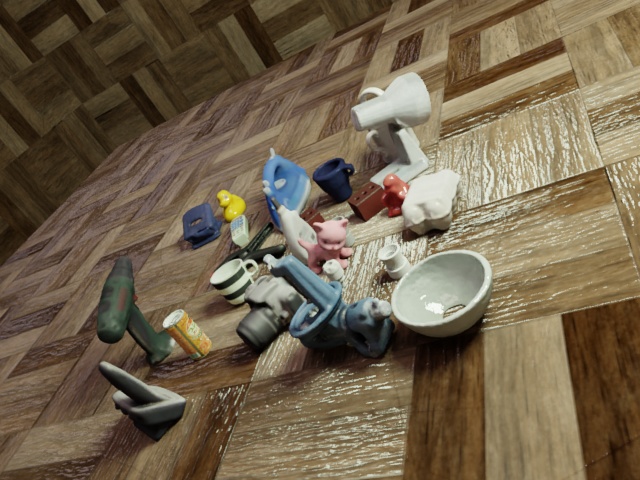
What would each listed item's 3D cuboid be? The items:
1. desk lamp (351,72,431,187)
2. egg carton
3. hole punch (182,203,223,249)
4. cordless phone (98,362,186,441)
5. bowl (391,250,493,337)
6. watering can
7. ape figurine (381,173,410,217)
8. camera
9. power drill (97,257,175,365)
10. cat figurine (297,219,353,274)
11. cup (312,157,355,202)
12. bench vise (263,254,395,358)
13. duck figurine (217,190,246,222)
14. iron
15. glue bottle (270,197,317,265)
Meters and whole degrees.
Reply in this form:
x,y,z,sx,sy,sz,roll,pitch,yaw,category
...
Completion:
x,y,z,sx,sy,sz,roll,pitch,yaw,category
0.175,-0.252,1.331,0.203,0.214,0.117,-36,28,-5,desk lamp
0.227,-0.079,1.157,0.107,0.069,0.150,-13,34,34,egg carton
-0.353,-0.044,1.700,0.108,0.091,0.101,-25,29,16,hole punch
-0.355,0.279,1.082,0.147,0.185,0.094,-1,42,46,cordless phone
0.200,0.096,0.900,0.167,0.075,0.167,-26,29,16,bowl
0.168,-0.303,1.442,0.100,0.194,0.173,-13,34,34,watering can
0.165,-0.103,1.237,0.076,0.092,0.077,-40,28,-11,ape figurine
-0.113,0.140,1.137,0.137,0.101,0.142,-46,30,-21,camera
-0.417,0.171,1.297,0.075,0.209,0.229,-26,28,14,power drill
0.011,0.004,1.202,0.127,0.118,0.067,-14,34,33,cat figurine
0.051,-0.146,1.424,0.117,0.095,0.092,-8,37,40,cup
0.015,0.093,0.945,0.207,0.220,0.121,-20,31,25,bench vise
-0.277,-0.115,1.736,0.077,0.086,0.104,-24,29,18,duck figurine
-0.112,-0.141,1.541,0.118,0.142,0.258,-23,29,19,iron
-0.060,-0.029,1.271,0.037,0.173,0.078,-11,35,36,glue bottle
